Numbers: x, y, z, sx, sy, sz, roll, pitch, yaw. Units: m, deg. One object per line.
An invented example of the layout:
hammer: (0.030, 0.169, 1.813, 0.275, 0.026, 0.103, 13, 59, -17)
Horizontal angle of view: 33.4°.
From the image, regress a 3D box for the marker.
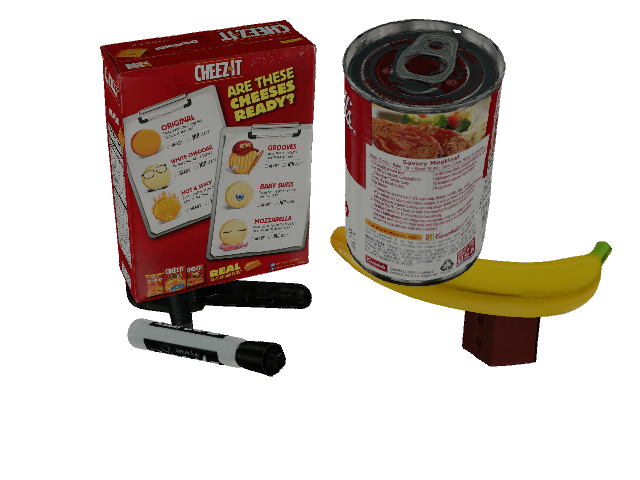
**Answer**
marker: (-0.068, 0.062, 0.629, 0.121, 0.020, 0.020, 6, 4, 40)

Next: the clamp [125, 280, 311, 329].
clamp: (-0.137, 0.057, 1.079, 0.210, 0.036, 0.164, 12, 20, 36)

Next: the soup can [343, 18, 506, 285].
soup can: (0.044, -0.038, 0.479, 0.068, 0.102, 0.068, -1, 43, 1)

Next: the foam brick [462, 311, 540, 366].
foam brick: (0.167, 0.070, 0.983, 0.051, 0.078, 0.053, -5, 18, -24)

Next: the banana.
banana: (0.105, 0.023, 0.724, 0.197, 0.037, 0.069, 5, 26, -3)

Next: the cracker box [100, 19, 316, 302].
cracker box: (-0.093, -0.067, 0.899, 0.164, 0.214, 0.072, -13, 35, -21)
